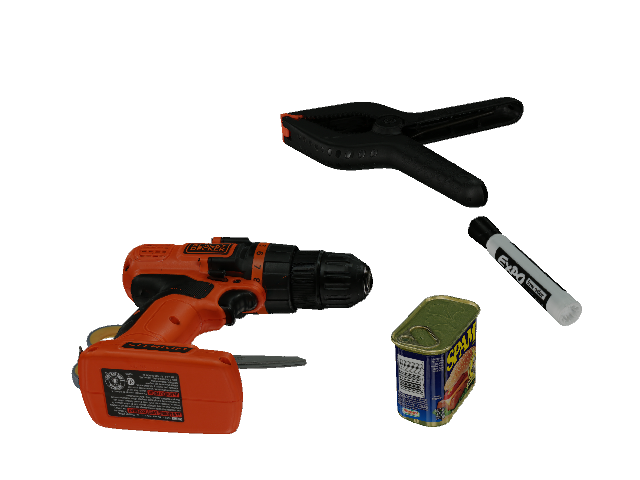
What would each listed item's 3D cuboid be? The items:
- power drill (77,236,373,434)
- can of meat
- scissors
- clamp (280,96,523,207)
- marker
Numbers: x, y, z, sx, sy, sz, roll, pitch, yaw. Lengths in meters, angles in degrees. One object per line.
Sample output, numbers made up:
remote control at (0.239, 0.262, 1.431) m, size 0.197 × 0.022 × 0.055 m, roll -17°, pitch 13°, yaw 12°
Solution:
power drill at (-0.066, 0.056, 0.718) m, size 0.184 × 0.057 × 0.187 m, roll 0°, pitch 23°, yaw 12°
can of meat at (0.108, 0.112, 0.993) m, size 0.058 × 0.084 × 0.101 m, roll 11°, pitch 28°, yaw 27°
scissors at (-0.122, 0.098, 0.955) m, size 0.201 × 0.016 × 0.096 m, roll -7°, pitch 32°, yaw -18°
clamp at (0.069, -0.092, 0.928) m, size 0.210 × 0.036 × 0.164 m, roll 12°, pitch 36°, yaw 24°
marker at (0.139, 0.018, 0.743) m, size 0.020 × 0.020 × 0.121 m, roll 0°, pitch 31°, yaw -28°
